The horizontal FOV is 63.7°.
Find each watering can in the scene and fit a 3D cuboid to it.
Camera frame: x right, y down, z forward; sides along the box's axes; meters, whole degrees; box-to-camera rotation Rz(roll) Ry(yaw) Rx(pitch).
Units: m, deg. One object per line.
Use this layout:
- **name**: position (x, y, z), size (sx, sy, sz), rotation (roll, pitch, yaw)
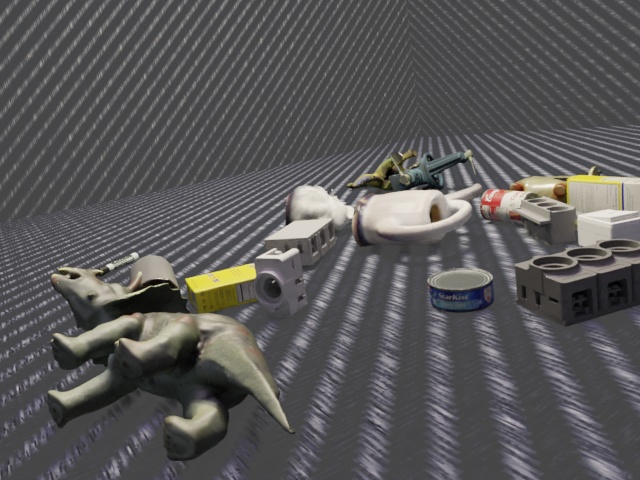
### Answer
- **watering can**: position (0.201, -0.056, 1.042), size (0.224, 0.103, 0.352), rotation (-1, 16, 30)

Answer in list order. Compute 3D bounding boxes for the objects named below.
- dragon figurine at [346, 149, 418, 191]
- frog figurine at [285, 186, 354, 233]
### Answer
- **dragon figurine**: position (0.189, -0.200, 1.724), size (0.413, 0.122, 0.240), rotation (-17, -2, -38)
- **frog figurine**: position (0.004, -0.059, 1.171), size (0.159, 0.119, 0.141), rotation (2, 46, 5)
